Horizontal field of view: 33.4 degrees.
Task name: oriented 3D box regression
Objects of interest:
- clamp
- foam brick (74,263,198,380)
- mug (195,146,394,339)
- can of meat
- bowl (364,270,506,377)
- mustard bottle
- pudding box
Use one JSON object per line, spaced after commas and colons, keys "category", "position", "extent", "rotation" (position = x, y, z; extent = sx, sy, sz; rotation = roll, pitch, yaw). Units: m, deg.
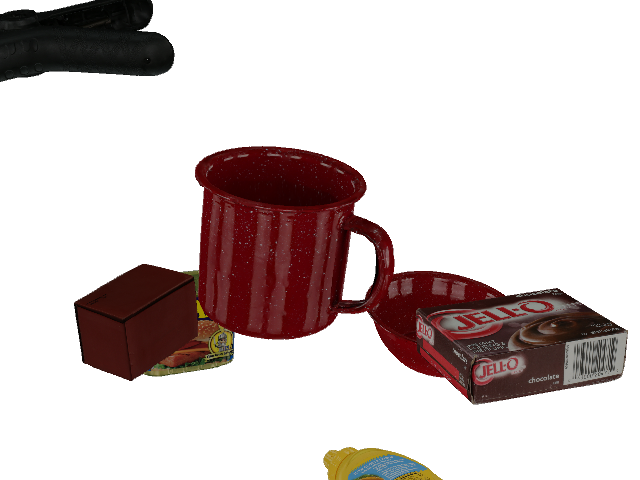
{"category": "clamp", "position": [-0.173, -0.123, 0.647], "extent": [0.171, 0.039, 0.120], "rotation": [-3, 21, -5]}
{"category": "foam brick", "position": [-0.136, 0.059, 0.794], "extent": [0.053, 0.051, 0.078], "rotation": [14, 30, 33]}
{"category": "mug", "position": [-0.014, 0.005, 0.585], "extent": [0.117, 0.081, 0.093], "rotation": [16, 25, 20]}
{"category": "can of meat", "position": [-0.131, 0.079, 1.028], "extent": [0.101, 0.084, 0.058], "rotation": [-5, 20, -26]}
{"category": "bowl", "position": [0.122, 0.092, 1.084], "extent": [0.162, 0.055, 0.162], "rotation": [5, 26, -3]}
{"category": "mustard bottle", "position": [0.069, 0.235, 0.966], "extent": [0.096, 0.058, 0.192], "rotation": [-17, 26, -35]}
{"category": "pudding box", "position": [0.131, 0.068, 0.710], "extent": [0.113, 0.039, 0.090], "rotation": [-5, 18, -17]}
